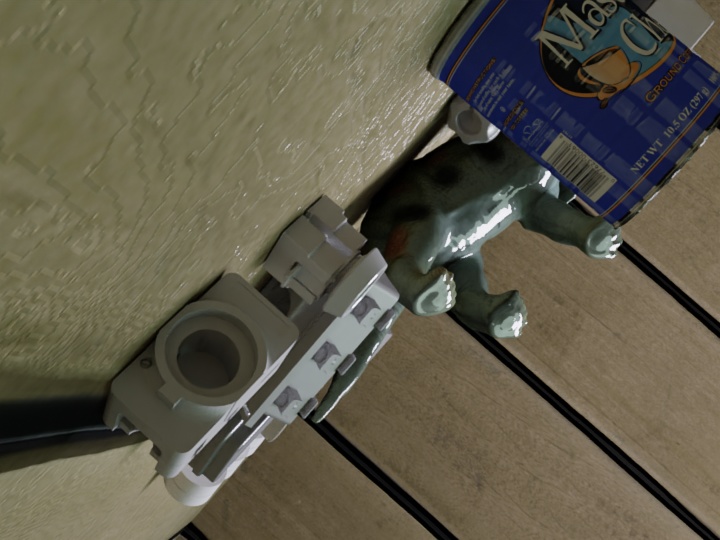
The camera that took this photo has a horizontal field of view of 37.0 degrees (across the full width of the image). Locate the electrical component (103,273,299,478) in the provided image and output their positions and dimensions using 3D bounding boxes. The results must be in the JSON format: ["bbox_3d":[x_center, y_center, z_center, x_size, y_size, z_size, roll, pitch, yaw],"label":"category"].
[{"bbox_3d":[-0.079,0.051,0.538,0.089,0.050,0.055,-46,175,-30],"label":"electrical component"}]

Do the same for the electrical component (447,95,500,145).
[{"bbox_3d":[0.097,-0.126,0.825,0.062,0.043,0.043,-47,176,-43],"label":"electrical component"}]

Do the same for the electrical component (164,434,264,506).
[{"bbox_3d":[-0.134,0.170,1.076,0.073,0.052,0.138,-52,174,36],"label":"electrical component"}]

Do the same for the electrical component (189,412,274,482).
[{"bbox_3d":[-0.087,0.091,0.784,0.113,0.057,0.078,-46,175,-38],"label":"electrical component"}]

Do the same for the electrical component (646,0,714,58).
[{"bbox_3d":[0.259,-0.188,0.931,0.108,0.060,0.108,-48,176,-4],"label":"electrical component"}]

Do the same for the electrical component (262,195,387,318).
[{"bbox_3d":[-0.018,-0.005,0.630,0.066,0.055,0.048,-46,175,-42],"label":"electrical component"}]

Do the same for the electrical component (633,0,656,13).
[{"bbox_3d":[0.216,-0.235,0.938,0.121,0.063,0.079,-50,176,23],"label":"electrical component"}]

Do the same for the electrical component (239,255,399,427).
[{"bbox_3d":[-0.037,0.039,0.706,0.121,0.063,0.078,-50,-144,12],"label":"electrical component"}]

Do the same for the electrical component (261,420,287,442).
[{"bbox_3d":[-0.076,0.109,1.036,0.099,0.064,0.099,-49,176,-5],"label":"electrical component"}]
